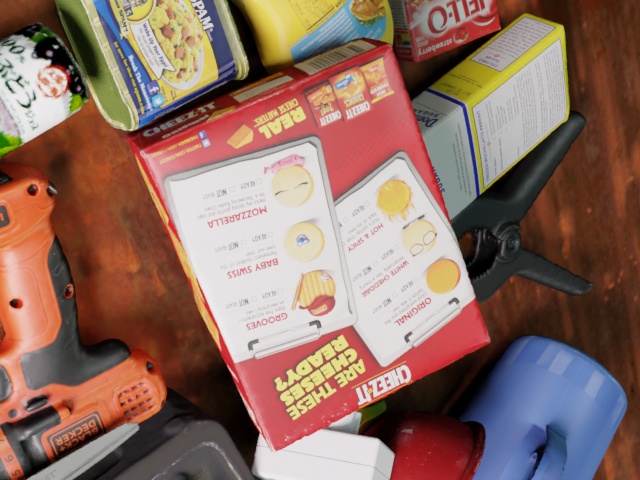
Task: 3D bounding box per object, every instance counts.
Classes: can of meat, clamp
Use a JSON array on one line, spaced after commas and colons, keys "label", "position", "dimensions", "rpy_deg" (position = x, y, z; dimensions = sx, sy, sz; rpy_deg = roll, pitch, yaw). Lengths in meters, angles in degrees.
[{"label": "can of meat", "position": [-0.102, -0.126, 0.637], "dimensions": [0.083, 0.058, 0.102], "rpy_deg": [-32, 119, -24]}, {"label": "clamp", "position": [0.149, 0.005, 0.865], "dimensions": [0.209, 0.036, 0.164], "rpy_deg": [-28, 116, -26]}]

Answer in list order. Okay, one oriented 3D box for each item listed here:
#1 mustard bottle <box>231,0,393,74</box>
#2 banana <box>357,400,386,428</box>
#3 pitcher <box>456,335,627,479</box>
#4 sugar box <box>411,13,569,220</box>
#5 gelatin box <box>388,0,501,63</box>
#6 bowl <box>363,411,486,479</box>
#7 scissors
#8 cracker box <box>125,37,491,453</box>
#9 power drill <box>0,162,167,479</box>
[{"label": "mustard bottle", "position": [-0.003, -0.149, 0.702], "dimensions": [0.096, 0.058, 0.191], "rpy_deg": [-46, 123, -18]}, {"label": "banana", "position": [-0.021, 0.087, 0.764], "dimensions": [0.197, 0.037, 0.069], "rpy_deg": [54, 52, -34]}, {"label": "pitcher", "position": [0.146, 0.196, 0.843], "dimensions": [0.242, 0.149, 0.145], "rpy_deg": [-53, 132, -19]}, {"label": "sugar box", "position": [0.116, -0.086, 0.804], "dimensions": [0.176, 0.048, 0.093], "rpy_deg": [-37, 136, -21]}, {"label": "gelatin box", "position": [0.089, -0.178, 0.780], "dimensions": [0.089, 0.030, 0.073], "rpy_deg": [-25, 115, -29]}, {"label": "bowl", "position": [0.047, 0.179, 0.784], "dimensions": [0.055, 0.162, 0.162], "rpy_deg": [43, 73, -4]}, {"label": "scissors", "position": [-0.202, 0.145, 0.593], "dimensions": [0.096, 0.016, 0.201], "rpy_deg": [48, 69, -12]}, {"label": "cracker box", "position": [-0.004, 0.001, 0.676], "dimensions": [0.164, 0.072, 0.213], "rpy_deg": [-25, 112, -10]}, {"label": "power drill", "position": [-0.195, 0.063, 0.617], "dimensions": [0.184, 0.057, 0.187], "rpy_deg": [-27, 118, -25]}]
